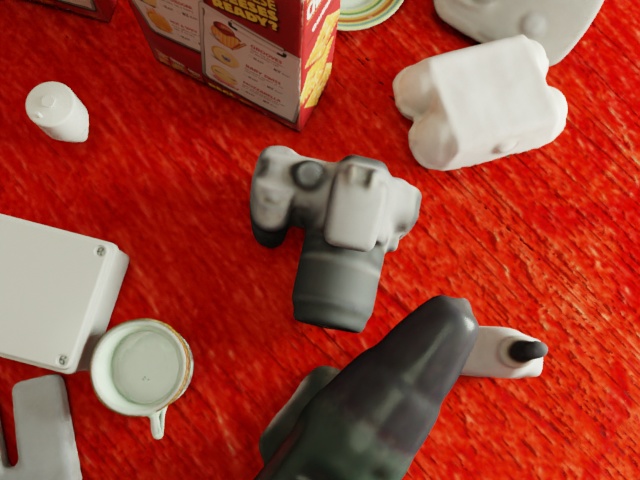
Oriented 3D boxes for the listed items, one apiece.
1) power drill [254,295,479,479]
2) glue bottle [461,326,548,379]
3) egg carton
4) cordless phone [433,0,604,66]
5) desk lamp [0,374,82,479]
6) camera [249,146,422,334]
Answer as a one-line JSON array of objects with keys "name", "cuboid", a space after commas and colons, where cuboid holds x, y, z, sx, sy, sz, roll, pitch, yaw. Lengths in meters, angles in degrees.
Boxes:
[{"name": "power drill", "cuboid": [0.007, 0.139, 0.395, 0.075, 0.208, 0.230, 37, 79, 5]}, {"name": "glue bottle", "cuboid": [0.130, 0.085, 0.431, 0.078, 0.173, 0.037, 8, 78, -1]}, {"name": "egg carton", "cuboid": [0.147, -0.124, 0.528, 0.150, 0.069, 0.107, -17, 80, -6]}, {"name": "cordless phone", "cuboid": [0.189, -0.247, 0.497, 0.147, 0.185, 0.094, 26, 78, 3]}, {"name": "desk lamp", "cuboid": [-0.239, 0.200, 0.365, 0.118, 0.213, 0.203, -14, 79, -6]}, {"name": "camera", "cuboid": [0.004, 0.002, 0.478, 0.143, 0.101, 0.137, 12, 78, 0]}]
